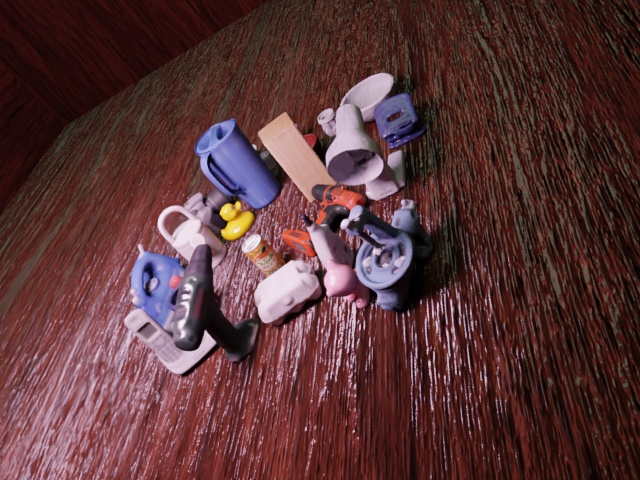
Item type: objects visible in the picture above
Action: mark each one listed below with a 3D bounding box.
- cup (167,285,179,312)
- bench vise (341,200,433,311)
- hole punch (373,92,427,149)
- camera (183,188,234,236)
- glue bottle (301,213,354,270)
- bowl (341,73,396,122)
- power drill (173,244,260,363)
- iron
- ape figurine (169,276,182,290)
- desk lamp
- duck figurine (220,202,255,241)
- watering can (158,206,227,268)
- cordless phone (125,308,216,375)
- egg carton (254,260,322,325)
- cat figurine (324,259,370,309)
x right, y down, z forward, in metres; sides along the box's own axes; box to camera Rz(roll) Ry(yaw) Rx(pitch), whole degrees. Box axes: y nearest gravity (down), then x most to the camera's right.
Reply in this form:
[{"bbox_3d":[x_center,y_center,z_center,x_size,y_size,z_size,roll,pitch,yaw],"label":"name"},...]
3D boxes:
[{"bbox_3d":[-0.291,0.145,1.372,0.118,0.095,0.091,-41,34,-2],"label":"cup"},{"bbox_3d":[0.113,-0.005,1.057,0.121,0.220,0.207,-18,40,28],"label":"bench vise"},{"bbox_3d":[0.196,-0.299,1.427,0.108,0.091,0.101,-25,37,20],"label":"hole punch"},{"bbox_3d":[-0.318,-0.093,1.662,0.137,0.101,0.142,-42,35,-4],"label":"camera"},{"bbox_3d":[0.011,0.004,1.182,0.037,0.174,0.078,-13,43,33],"label":"glue bottle"},{"bbox_3d":[0.144,-0.380,1.581,0.167,0.075,0.167,-24,37,20],"label":"bowl"},{"bbox_3d":[-0.220,0.150,1.200,0.075,0.209,0.229,-18,40,28],"label":"power drill"},{"bbox_3d":[-0.440,0.127,1.489,0.118,0.142,0.258,-28,36,16],"label":"iron"},{"bbox_3d":[-0.343,0.123,1.448,0.076,0.092,0.078,-22,38,23],"label":"ape figurine"},{"bbox_3d":[0.099,-0.187,1.281,0.117,0.214,0.203,-21,38,24],"label":"desk lamp"},{"bbox_3d":[-0.238,-0.057,1.560,0.105,0.086,0.077,-50,36,-16],"label":"duck figurine"},{"bbox_3d":[-0.337,-0.010,1.502,0.172,0.195,0.101,-1,50,42],"label":"watering can"},{"bbox_3d":[-0.323,0.195,1.265,0.147,0.186,0.093,-43,35,-6],"label":"cordless phone"},{"bbox_3d":[-0.070,0.113,1.227,0.150,0.070,0.107,-36,35,5],"label":"egg carton"},{"bbox_3d":[0.061,0.070,1.110,0.128,0.118,0.067,-46,35,-10],"label":"cat figurine"}]
